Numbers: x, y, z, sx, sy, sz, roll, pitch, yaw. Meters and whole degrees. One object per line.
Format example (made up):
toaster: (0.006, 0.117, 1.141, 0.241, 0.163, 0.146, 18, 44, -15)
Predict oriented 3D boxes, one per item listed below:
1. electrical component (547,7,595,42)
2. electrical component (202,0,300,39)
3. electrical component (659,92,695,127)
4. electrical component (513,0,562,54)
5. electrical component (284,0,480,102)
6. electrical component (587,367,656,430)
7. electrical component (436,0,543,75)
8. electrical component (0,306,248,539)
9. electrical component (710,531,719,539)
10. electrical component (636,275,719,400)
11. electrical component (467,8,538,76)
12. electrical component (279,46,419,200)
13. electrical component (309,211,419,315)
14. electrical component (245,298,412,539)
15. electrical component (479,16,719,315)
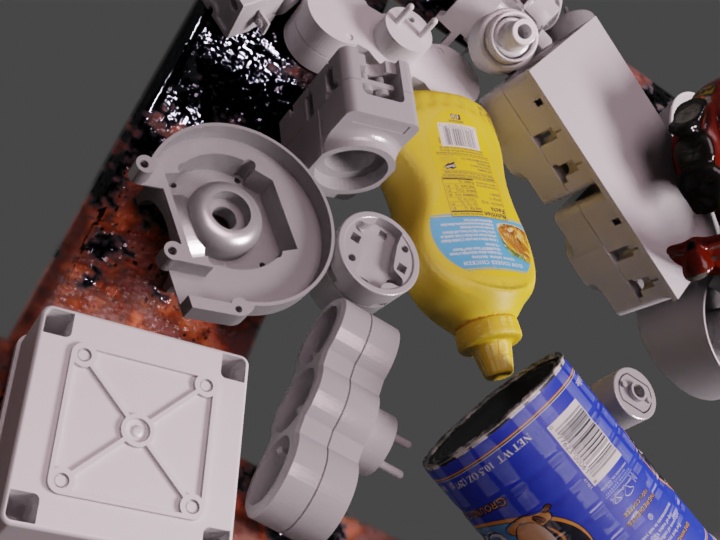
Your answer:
electrical component: (0.179, -0.173, 0.867, 0.040, 0.040, 0.078, 1, 64, -33)
electrical component: (-0.072, -0.188, 0.710, 0.055, 0.048, 0.066, -28, 81, -33)
electrical component: (0.262, -0.083, 0.853, 0.099, 0.064, 0.099, 16, 56, -25)
electrical component: (0.122, -0.203, 0.837, 0.078, 0.058, 0.057, 45, 52, -3)
electrical component: (0.024, -0.153, 0.732, 0.138, 0.074, 0.052, 27, 52, -18)
electrical component: (0.155, 0.088, 0.683, 0.044, 0.065, 0.044, 16, 56, -26)
electrical component: (0.095, -0.181, 0.784, 0.064, 0.081, 0.042, 43, 20, -6)
electrical component: (-0.115, 0.086, 0.514, 0.109, 0.056, 0.108, 18, 56, -24)
electrical component: (0.248, 0.196, 0.686, 0.058, 0.057, 0.078, 42, 49, -5)
electrical component: (0.258, 0.046, 0.792, 0.099, 0.064, 0.099, 13, 69, -36)
electrical component: (0.101, -0.157, 0.732, 0.043, 0.062, 0.043, -1, 93, -13)
electrical component: (-0.008, -0.084, 0.661, 0.050, 0.089, 0.055, 9, 59, -29)
electrical component: (0.000, 0.000, 0.645, 0.055, 0.047, 0.055, 16, 56, -25)
electrical component: (-0.005, 0.088, 0.587, 0.074, 0.052, 0.138, 31, 52, -15)
electrical component: (0.175, -0.073, 0.776, 0.186, 0.060, 0.105, 55, 48, -8)
